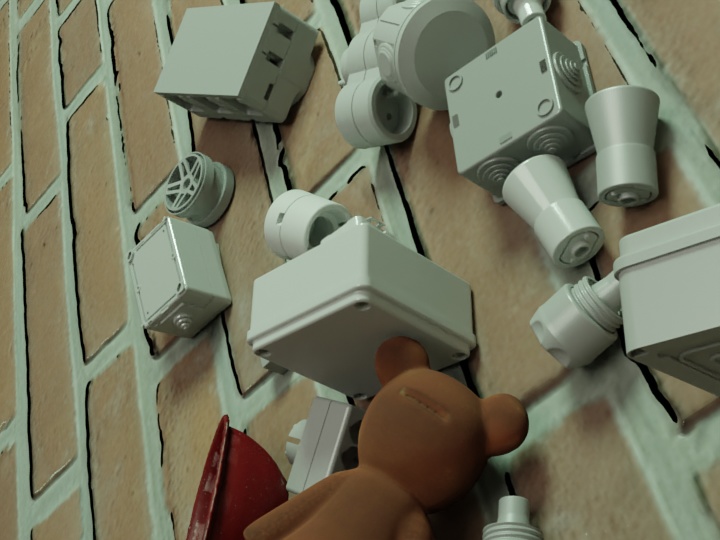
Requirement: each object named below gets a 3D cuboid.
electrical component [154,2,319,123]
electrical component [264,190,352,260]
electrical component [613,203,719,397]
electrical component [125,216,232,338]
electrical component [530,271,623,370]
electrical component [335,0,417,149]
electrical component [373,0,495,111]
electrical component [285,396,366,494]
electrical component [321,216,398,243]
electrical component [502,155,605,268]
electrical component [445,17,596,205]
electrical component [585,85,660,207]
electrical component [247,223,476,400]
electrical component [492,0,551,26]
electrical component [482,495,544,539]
[{"bbox_3d":[-0.112,-0.187,0.980,0.150,0.062,0.089,13,81,50],"label":"electrical component"},{"bbox_3d":[-0.037,-0.030,0.822,0.047,0.055,0.055,18,84,47],"label":"electrical component"},{"bbox_3d":[0.181,0.017,0.507,0.078,0.113,0.057,-22,58,40],"label":"electrical component"},{"bbox_3d":[-0.152,0.013,0.925,0.062,0.061,0.096,-39,53,28],"label":"electrical component"},{"bbox_3d":[0.132,0.024,0.613,0.062,0.043,0.043,-46,43,20],"label":"electrical component"},{"bbox_3d":[0.010,-0.159,0.837,0.074,0.052,0.138,-4,68,47],"label":"electrical component"},{"bbox_3d":[0.052,-0.157,0.769,0.080,0.080,0.051,-62,33,4],"label":"electrical component"},{"bbox_3d":[-0.024,0.122,0.730,0.077,0.047,0.065,6,75,49],"label":"electrical component"},{"bbox_3d":[0.000,0.000,0.774,0.081,0.042,0.063,-34,44,31],"label":"electrical component"},{"bbox_3d":[0.121,-0.034,0.658,0.044,0.044,0.065,-45,48,23],"label":"electrical component"},{"bbox_3d":[0.105,-0.105,0.706,0.100,0.048,0.099,-30,50,34],"label":"electrical component"},{"bbox_3d":[0.157,-0.070,0.637,0.044,0.044,0.065,-18,63,42],"label":"electrical component"},{"bbox_3d":[0.001,0.030,0.703,0.109,0.109,0.056,-27,49,37],"label":"electrical component"},{"bbox_3d":[0.113,-0.192,0.747,0.043,0.043,0.062,-36,49,31],"label":"electrical component"},{"bbox_3d":[0.085,0.157,0.596,0.048,0.048,0.062,-24,46,39],"label":"electrical component"}]
